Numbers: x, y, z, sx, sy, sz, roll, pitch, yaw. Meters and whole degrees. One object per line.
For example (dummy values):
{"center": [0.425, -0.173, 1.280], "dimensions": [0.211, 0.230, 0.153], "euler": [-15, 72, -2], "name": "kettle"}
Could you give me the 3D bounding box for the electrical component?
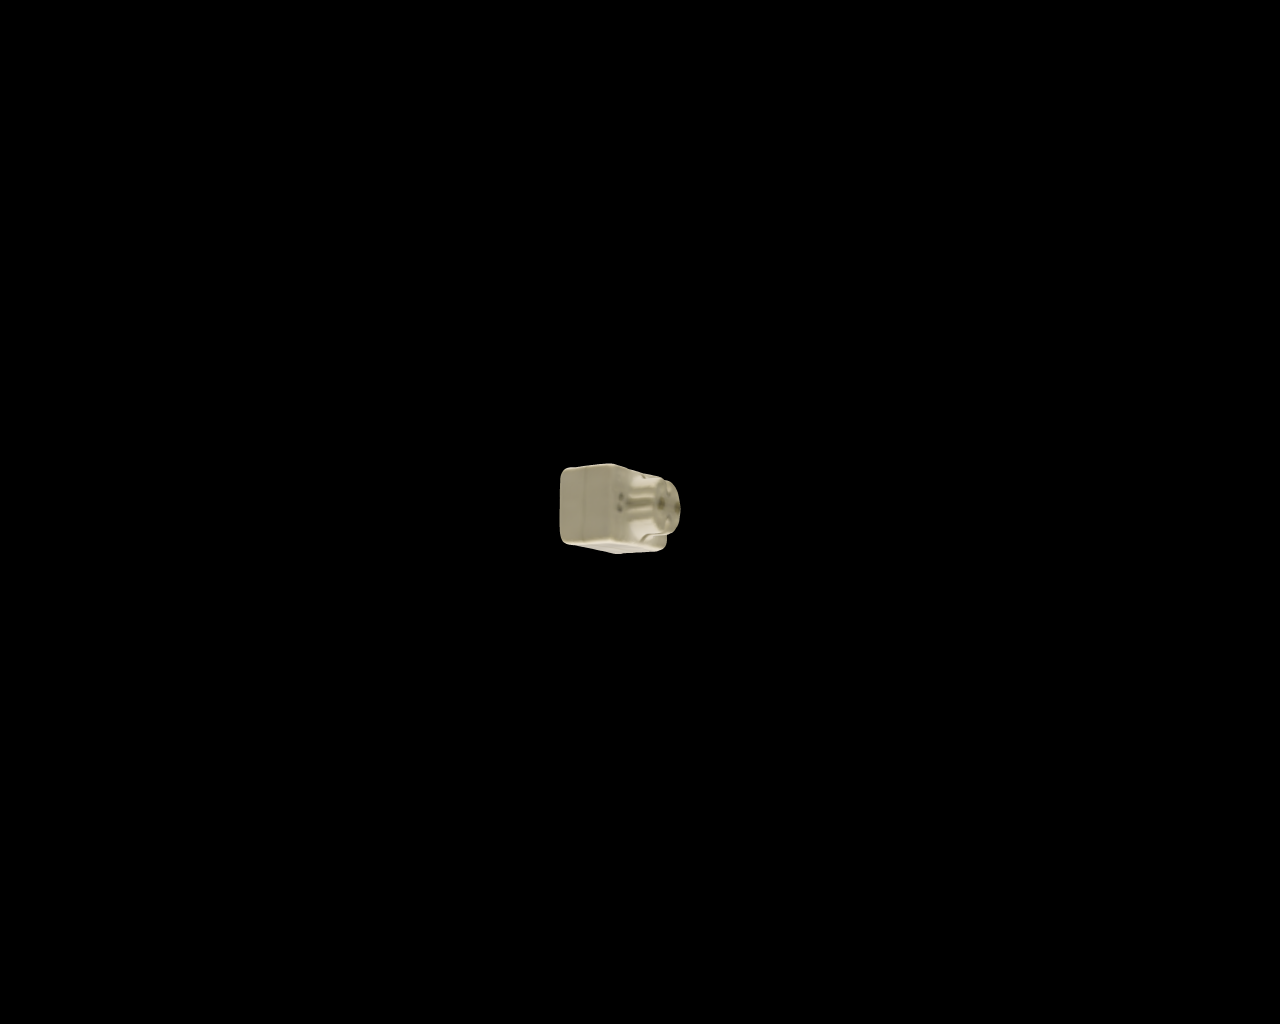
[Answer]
{"center": [0.001, -0.003, 0.650], "dimensions": [0.076, 0.047, 0.066], "euler": [-6, -11, 31], "name": "electrical component"}
